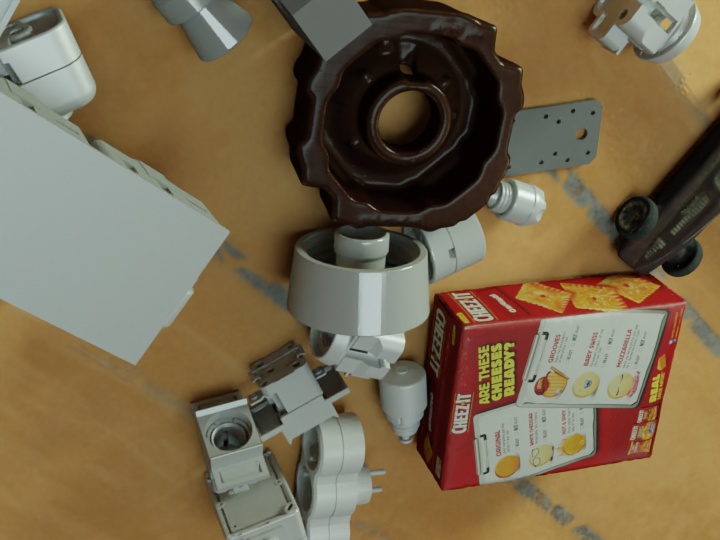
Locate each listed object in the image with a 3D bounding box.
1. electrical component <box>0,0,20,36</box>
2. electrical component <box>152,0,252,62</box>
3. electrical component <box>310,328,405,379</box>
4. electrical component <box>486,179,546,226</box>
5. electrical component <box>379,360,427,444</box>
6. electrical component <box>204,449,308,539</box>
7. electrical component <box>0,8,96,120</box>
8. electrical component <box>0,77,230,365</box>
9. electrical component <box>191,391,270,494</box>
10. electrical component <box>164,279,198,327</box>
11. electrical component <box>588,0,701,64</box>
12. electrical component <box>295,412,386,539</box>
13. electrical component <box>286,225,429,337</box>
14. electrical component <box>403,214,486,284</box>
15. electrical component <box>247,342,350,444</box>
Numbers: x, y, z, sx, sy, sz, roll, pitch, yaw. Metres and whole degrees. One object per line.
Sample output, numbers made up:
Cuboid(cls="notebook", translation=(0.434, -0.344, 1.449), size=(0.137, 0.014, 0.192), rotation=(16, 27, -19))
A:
Cuboid(cls="electrical component", translation=(-0.241, -0.175, 0.629), size=(0.081, 0.063, 0.042), rotation=(27, 105, -31))
Cuboid(cls="electrical component", translation=(-0.104, -0.170, 0.700), size=(0.045, 0.045, 0.055), rotation=(-41, 124, 2))
Cuboid(cls="electrical component", translation=(-0.004, 0.050, 0.852), size=(0.057, 0.058, 0.078), rotation=(14, 132, -25))
Cuboid(cls="electrical component", translation=(0.116, -0.057, 0.860), size=(0.061, 0.035, 0.035), rotation=(14, 110, -26))
Cuboid(cls="electrical component", translation=(0.037, 0.113, 0.915), size=(0.040, 0.040, 0.078), rotation=(-13, 121, -16))
Cuboid(cls="electrical component", translation=(-0.082, 0.207, 0.882), size=(0.062, 0.096, 0.061), rotation=(-19, 124, -12))
Cuboid(cls="electrical component", translation=(-0.219, -0.116, 0.676), size=(0.095, 0.053, 0.059), rotation=(-25, 123, -8))
Cuboid(cls="electrical component", translation=(-0.190, -0.035, 0.655), size=(0.186, 0.060, 0.105), rotation=(33, 97, -32))
Cuboid(cls="electrical component", translation=(-0.104, 0.142, 0.855), size=(0.042, 0.081, 0.063), rotation=(-12, 143, -16))
Cuboid(cls="electrical component", translation=(-0.138, 0.006, 0.784), size=(0.040, 0.040, 0.078), rotation=(30, 102, -32))
Cuboid(cls="electrical component", translation=(0.220, -0.193, 0.815), size=(0.057, 0.058, 0.078), rotation=(31, 102, -29))
Cuboid(cls="electrical component", translation=(-0.013, 0.184, 0.925), size=(0.074, 0.052, 0.138), rotation=(-1, 117, -22))
Cuboid(cls="electrical component", translation=(0.000, 0.000, 0.801), size=(0.108, 0.108, 0.060), rotation=(-5, 113, -20))
Cuboid(cls="electrical component", translation=(0.067, -0.023, 0.846), size=(0.047, 0.055, 0.055), rotation=(-21, 123, -16))
Cuboid(cls="electrical component", translation=(-0.055, 0.097, 0.867), size=(0.081, 0.042, 0.063), rotation=(-29, 123, -6))
